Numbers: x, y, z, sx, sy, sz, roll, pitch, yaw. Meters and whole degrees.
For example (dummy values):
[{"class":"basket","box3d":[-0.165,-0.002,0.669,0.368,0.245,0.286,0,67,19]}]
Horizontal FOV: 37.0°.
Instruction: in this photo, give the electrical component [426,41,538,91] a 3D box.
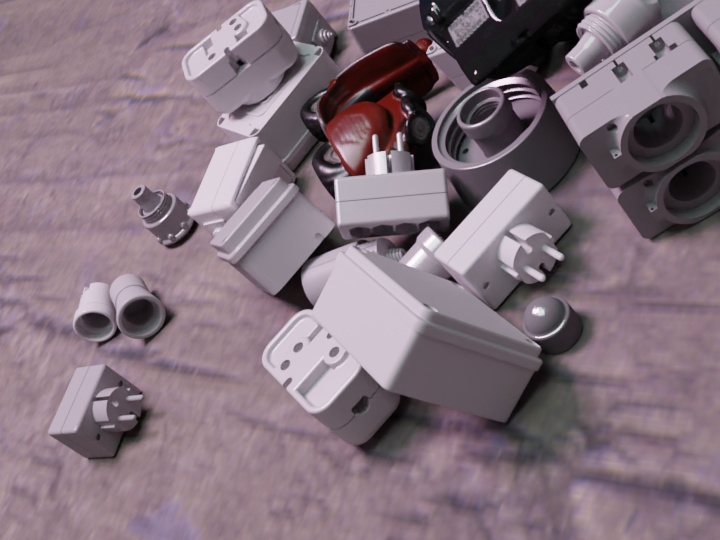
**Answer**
[{"class":"electrical component","box3d":[0.106,-0.190,0.895,0.096,0.061,0.061,-9,50,47]}]

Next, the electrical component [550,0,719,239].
[{"class":"electrical component","box3d":[0.230,-0.110,0.666,0.186,0.105,0.060,-33,39,15]}]

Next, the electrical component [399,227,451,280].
[{"class":"electrical component","box3d":[0.048,-0.002,0.788,0.046,0.040,0.040,-46,37,6]}]

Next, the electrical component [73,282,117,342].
[{"class":"electrical component","box3d":[-0.251,0.039,1.024,0.040,0.040,0.046,-32,35,17]}]

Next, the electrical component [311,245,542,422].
[{"class":"electrical component","box3d":[0.042,0.041,0.691,0.109,0.109,0.056,41,107,52]}]

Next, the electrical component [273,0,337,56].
[{"class":"electrical component","box3d":[-0.071,-0.229,1.088,0.096,0.061,0.061,-15,46,33]}]

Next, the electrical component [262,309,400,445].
[{"class":"electrical component","box3d":[-0.018,0.077,0.759,0.053,0.059,0.095,-48,38,-4]}]

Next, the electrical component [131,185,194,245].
[{"class":"electrical component","box3d":[-0.194,-0.058,1.042,0.048,0.062,0.048,-25,42,24]}]

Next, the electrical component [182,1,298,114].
[{"class":"electrical component","box3d":[-0.108,-0.193,0.994,0.095,0.059,0.053,-36,39,11]}]

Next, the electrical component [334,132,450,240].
[{"class":"electrical component","box3d":[0.024,-0.067,0.815,0.083,0.047,0.075,-5,79,3]}]

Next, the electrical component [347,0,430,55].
[{"class":"electrical component","box3d":[0.044,-0.234,0.993,0.096,0.061,0.061,-16,45,21]}]

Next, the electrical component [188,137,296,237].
[{"class":"electrical component","box3d":[-0.104,-0.063,0.964,0.061,0.062,0.096,-10,50,37]}]

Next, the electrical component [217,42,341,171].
[{"class":"electrical component","box3d":[-0.069,-0.155,1.021,0.113,0.057,0.078,-53,39,-10]}]

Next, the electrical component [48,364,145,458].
[{"class":"electrical component","box3d":[-0.212,0.118,0.909,0.077,0.047,0.065,-10,50,37]}]

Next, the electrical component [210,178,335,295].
[{"class":"electrical component","box3d":[-0.074,-0.029,0.874,0.078,0.057,0.113,-50,11,-6]}]

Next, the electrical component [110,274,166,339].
[{"class":"electrical component","box3d":[-0.209,0.030,0.993,0.044,0.044,0.065,-45,33,0]}]

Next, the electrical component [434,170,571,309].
[{"class":"electrical component","box3d":[0.109,-0.015,0.737,0.083,0.047,0.076,-48,38,-4]}]

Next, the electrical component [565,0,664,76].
[{"class":"electrical component","box3d":[0.158,-0.151,0.683,0.062,0.043,0.043,-46,38,0]}]

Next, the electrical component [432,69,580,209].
[{"class":"electrical component","box3d":[0.105,-0.104,0.811,0.108,0.060,0.108,-25,42,24]}]

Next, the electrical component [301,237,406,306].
[{"class":"electrical component","box3d":[0.000,0.000,0.826,0.081,0.043,0.043,-20,44,29]}]
